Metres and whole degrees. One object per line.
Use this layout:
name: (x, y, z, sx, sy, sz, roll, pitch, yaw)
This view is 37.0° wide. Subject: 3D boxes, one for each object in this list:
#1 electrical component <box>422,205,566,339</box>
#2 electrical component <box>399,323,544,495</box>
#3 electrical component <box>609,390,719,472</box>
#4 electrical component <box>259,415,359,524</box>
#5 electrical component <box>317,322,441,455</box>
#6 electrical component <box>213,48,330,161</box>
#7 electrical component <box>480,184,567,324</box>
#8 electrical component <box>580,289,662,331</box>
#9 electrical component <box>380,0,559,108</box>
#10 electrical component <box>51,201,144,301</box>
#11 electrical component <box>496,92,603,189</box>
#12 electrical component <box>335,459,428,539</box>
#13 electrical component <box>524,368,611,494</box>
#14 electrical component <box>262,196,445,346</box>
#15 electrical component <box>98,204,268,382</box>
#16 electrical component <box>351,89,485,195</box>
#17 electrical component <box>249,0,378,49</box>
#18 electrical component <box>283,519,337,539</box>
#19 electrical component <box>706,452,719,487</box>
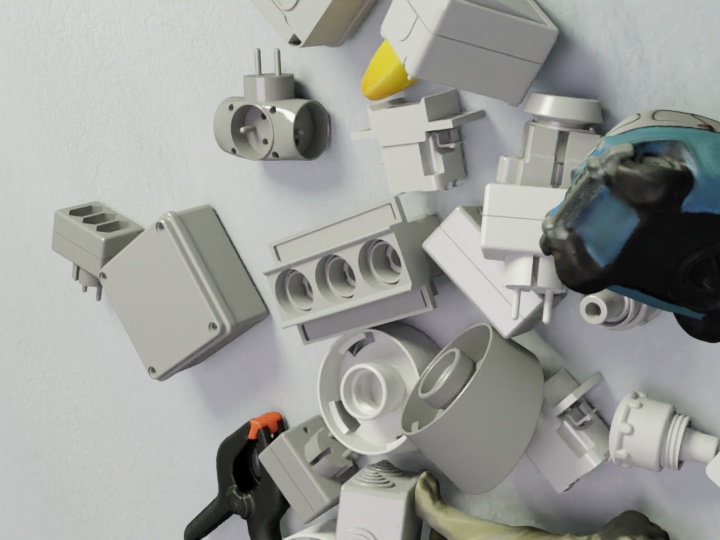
electrical component: (0.099, -0.013, 0.688, 0.083, 0.047, 0.075, 49, 113, 16)
electrical component: (0.074, 0.086, 0.695, 0.064, 0.099, 0.099, 39, 128, -11)
electrical component: (0.186, 0.103, 0.656, 0.062, 0.048, 0.048, 12, 111, 27)
electrical component: (-0.027, 0.144, 0.829, 0.065, 0.047, 0.076, 53, 128, 13)
electrical component: (0.020, 0.087, 0.782, 0.099, 0.064, 0.099, 0, 89, 35)
electrical component: (-0.066, -0.121, 0.782, 0.077, 0.044, 0.079, 9, 109, 35)
electrical component: (0.104, -0.007, 0.636, 0.066, 0.047, 0.076, 5, 83, 9)
electrical component: (0.153, 0.016, 0.644, 0.048, 0.062, 0.048, 12, 110, 34)
electrical component: (0.072, -0.144, 0.643, 0.061, 0.096, 0.061, -63, 32, 31)
electrical component: (-0.231, -0.010, 0.940, 0.066, 0.047, 0.076, 27, 118, 29)
electrical component: (0.119, -0.077, 0.649, 0.066, 0.048, 0.055, 7, 102, -1)
electrical component: (0.013, 0.189, 0.766, 0.048, 0.100, 0.099, 7, 92, 13)
electrical component: (0.131, 0.107, 0.701, 0.063, 0.042, 0.081, 49, 127, 11)
electrical component: (0.000, 0.000, 0.755, 0.121, 0.063, 0.078, -18, 92, 39)
electrical component: (-0.146, 0.019, 0.877, 0.109, 0.056, 0.108, -34, 82, 39)
electrical component: (0.040, -0.084, 0.715, 0.081, 0.042, 0.063, -2, 105, 38)
electrical component: (-0.040, -0.213, 0.727, 0.113, 0.057, 0.078, 51, 127, 14)
electrical component: (-0.027, 0.250, 0.848, 0.099, 0.064, 0.099, 12, 110, 35)
electrical component: (0.249, 0.122, 0.605, 0.089, 0.056, 0.050, 43, 125, 20)
